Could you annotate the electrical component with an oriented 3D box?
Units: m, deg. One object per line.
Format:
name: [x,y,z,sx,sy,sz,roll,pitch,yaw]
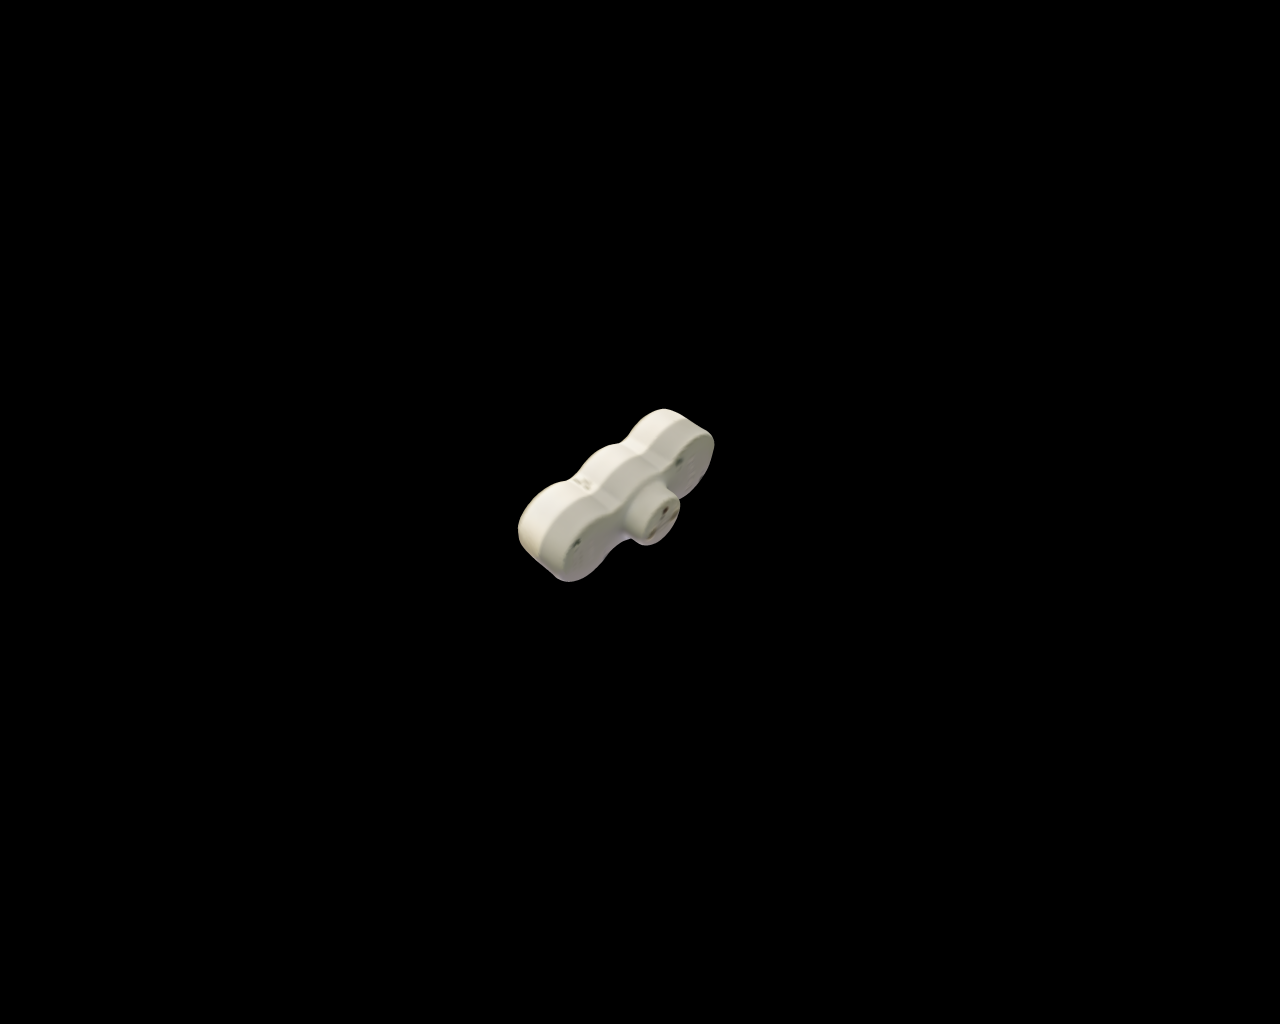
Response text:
electrical component: [0.001,-0.003,0.650,0.074,0.052,0.138,36,58,27]
